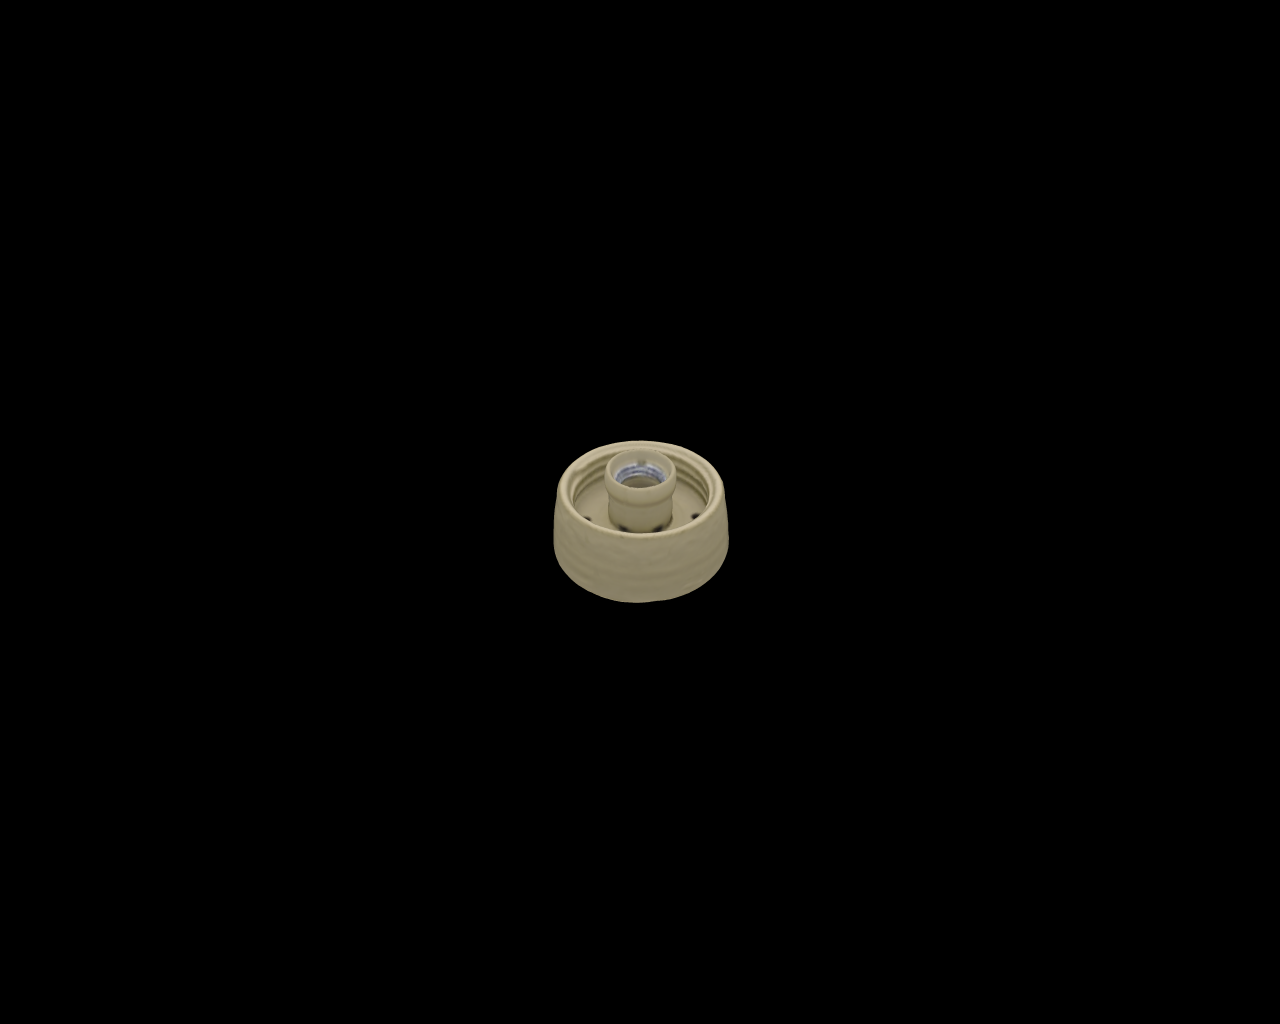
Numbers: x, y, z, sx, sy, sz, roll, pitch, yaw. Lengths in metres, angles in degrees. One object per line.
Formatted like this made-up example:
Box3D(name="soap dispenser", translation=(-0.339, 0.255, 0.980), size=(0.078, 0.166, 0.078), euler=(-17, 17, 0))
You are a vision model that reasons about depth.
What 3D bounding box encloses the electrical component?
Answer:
Box3D(name="electrical component", translation=(0.001, -0.003, 0.650), size=(0.108, 0.060, 0.108), euler=(0, 38, 0))
